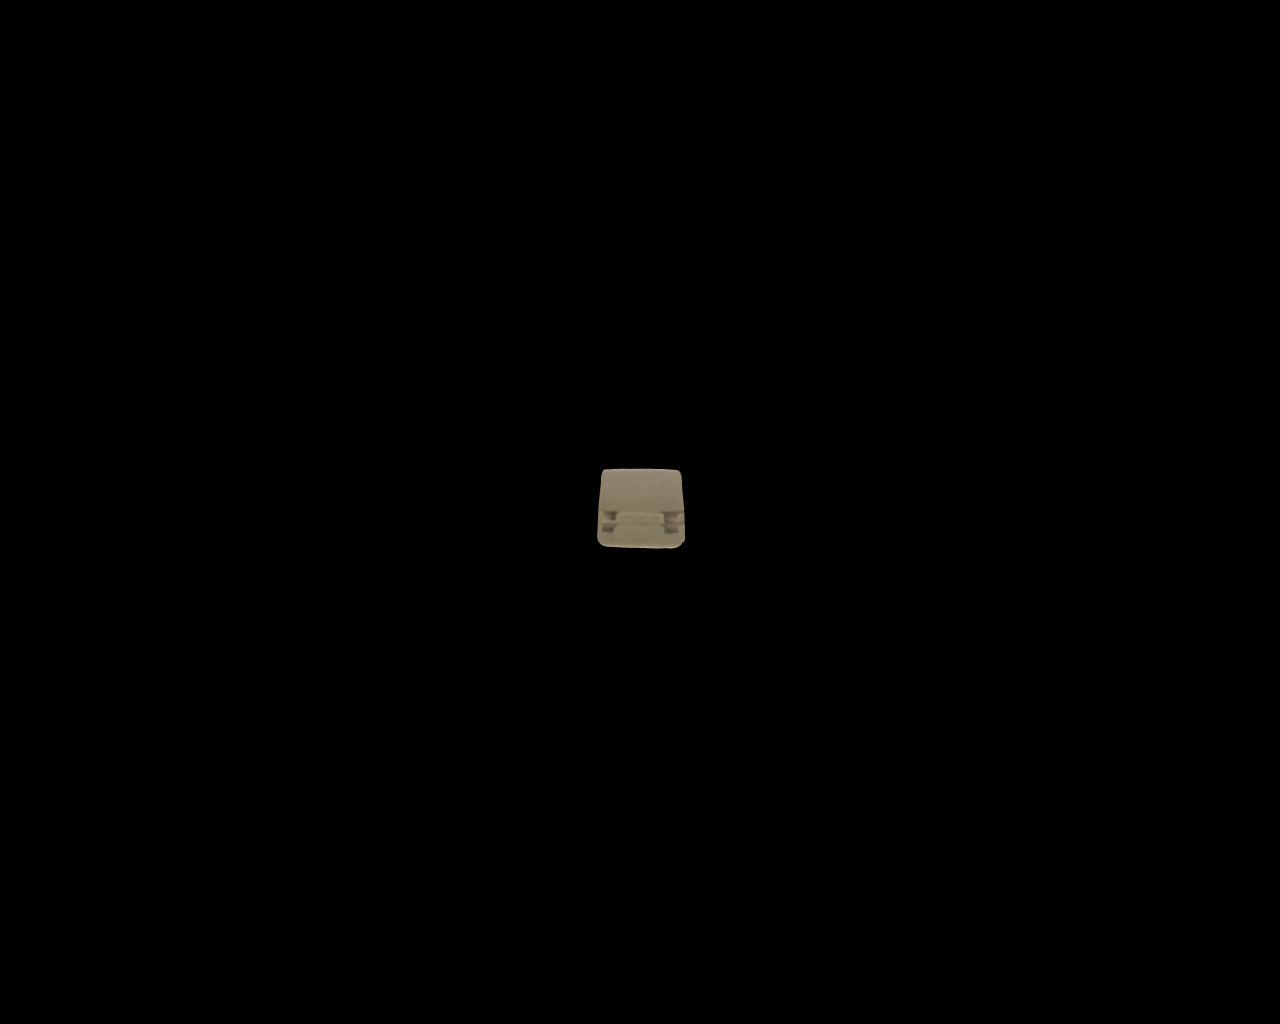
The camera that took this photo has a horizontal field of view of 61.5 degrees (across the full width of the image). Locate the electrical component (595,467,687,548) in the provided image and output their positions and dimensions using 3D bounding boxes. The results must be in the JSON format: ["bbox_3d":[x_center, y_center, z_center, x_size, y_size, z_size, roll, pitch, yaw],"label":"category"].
[{"bbox_3d":[0.001,-0.003,0.650,0.055,0.047,0.055,0,0,0],"label":"electrical component"}]
